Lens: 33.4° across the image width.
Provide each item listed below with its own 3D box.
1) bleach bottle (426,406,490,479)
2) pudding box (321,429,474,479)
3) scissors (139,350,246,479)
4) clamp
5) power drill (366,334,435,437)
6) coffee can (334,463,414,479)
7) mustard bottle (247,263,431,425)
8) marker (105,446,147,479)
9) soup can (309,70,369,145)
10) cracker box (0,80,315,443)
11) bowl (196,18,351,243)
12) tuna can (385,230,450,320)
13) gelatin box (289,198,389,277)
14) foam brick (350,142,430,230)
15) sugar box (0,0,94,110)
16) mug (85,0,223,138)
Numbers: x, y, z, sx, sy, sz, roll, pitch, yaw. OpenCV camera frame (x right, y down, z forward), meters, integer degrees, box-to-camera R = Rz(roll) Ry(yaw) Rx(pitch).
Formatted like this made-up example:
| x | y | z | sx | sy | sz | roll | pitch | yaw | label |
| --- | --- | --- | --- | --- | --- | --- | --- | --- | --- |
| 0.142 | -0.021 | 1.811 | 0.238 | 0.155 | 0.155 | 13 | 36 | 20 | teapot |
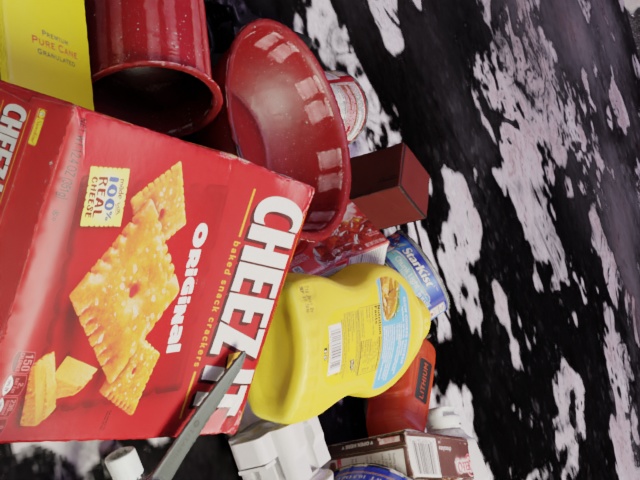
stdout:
| x | y | z | sx | sy | sz | roll | pitch | yaw | label |
| --- | --- | --- | --- | --- | --- | --- | --- | --- | --- |
| 0.115 | 0.264 | 0.884 | 0.102 | 0.068 | 0.251 | 20 | 58 | -56 | bleach bottle |
| 0.057 | 0.177 | 0.836 | 0.113 | 0.090 | 0.039 | 24 | 55 | -55 | pudding box |
| -0.091 | 0.158 | 0.580 | 0.201 | 0.016 | 0.096 | -43 | 129 | -33 | scissors |
| -0.070 | -0.172 | 0.837 | 0.164 | 0.036 | 0.209 | 57 | 35 | -31 | clamp |
| 0.025 | 0.085 | 0.859 | 0.187 | 0.057 | 0.184 | 53 | 36 | -35 | power drill |
| 0.019 | 0.233 | 0.724 | 0.103 | 0.103 | 0.140 | 67 | 29 | -13 | coffee can |
| 0.024 | 0.065 | 0.755 | 0.191 | 0.058 | 0.096 | -6 | 99 | -54 | mustard bottle |
| -0.096 | 0.180 | 0.633 | 0.020 | 0.020 | 0.121 | -40 | 112 | -60 | marker |
| -0.011 | -0.106 | 0.879 | 0.102 | 0.069 | 0.068 | -17 | 91 | -62 | soup can |
| -0.103 | 0.022 | 0.572 | 0.213 | 0.072 | 0.164 | 15 | 95 | -58 | cracker box |
| -0.040 | -0.073 | 0.762 | 0.161 | 0.055 | 0.162 | 31 | 53 | -52 | bowl |
| 0.079 | 0.035 | 0.961 | 0.086 | 0.033 | 0.086 | 56 | -9 | 14 | tuna can |
| -0.005 | 0.001 | 0.795 | 0.089 | 0.030 | 0.073 | -22 | 52 | -28 | gelatin box |
| 0.051 | -0.044 | 0.951 | 0.051 | 0.078 | 0.053 | 47 | 40 | -42 | foam brick |
| -0.166 | -0.114 | 0.591 | 0.093 | 0.048 | 0.176 | 2 | 84 | -74 | sugar box |
| -0.112 | -0.115 | 0.693 | 0.117 | 0.093 | 0.081 | 88 | -5 | -65 | mug |
